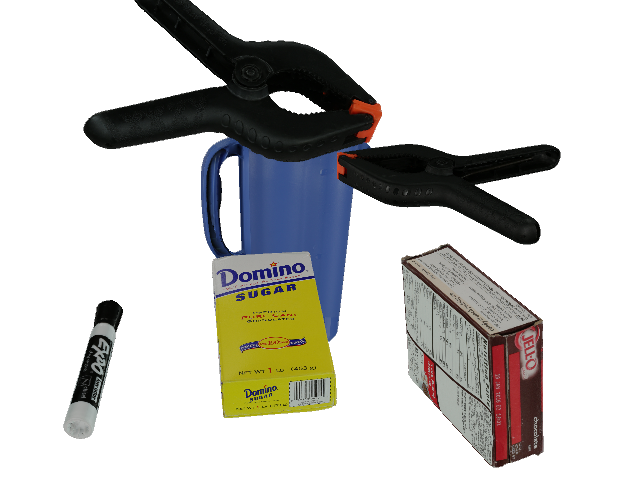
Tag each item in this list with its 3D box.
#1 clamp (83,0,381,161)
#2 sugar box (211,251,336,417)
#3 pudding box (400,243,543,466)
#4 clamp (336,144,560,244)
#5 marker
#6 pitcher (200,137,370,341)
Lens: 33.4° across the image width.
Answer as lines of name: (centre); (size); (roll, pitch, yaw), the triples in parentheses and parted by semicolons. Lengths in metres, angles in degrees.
clamp: (-0.049, -0.100, 0.637); (0.171, 0.120, 0.039); (7, -21, -13)
sugar box: (-0.044, 0.075, 0.919); (0.093, 0.048, 0.176); (-4, 36, -7)
pudding box: (0.089, 0.065, 0.633); (0.039, 0.090, 0.114); (-15, 27, -19)
clamp: (0.120, -0.061, 0.997); (0.210, 0.036, 0.164); (12, 33, 21)
marker: (-0.151, 0.082, 0.715); (0.020, 0.020, 0.121); (0, 37, 1)
pitcher: (-0.039, -0.008, 1.179); (0.149, 0.243, 0.144); (9, 17, 22)
